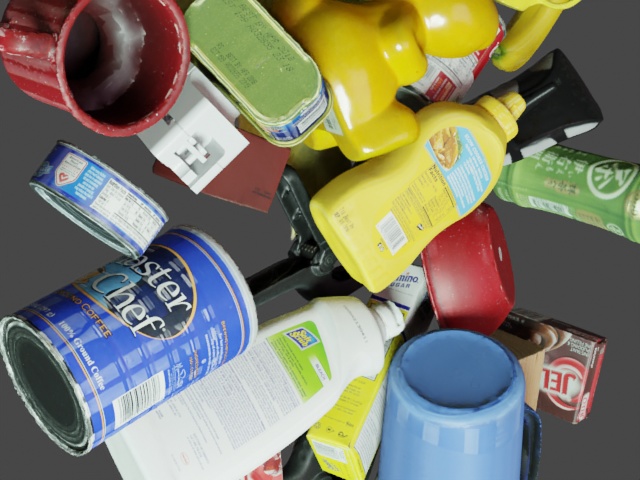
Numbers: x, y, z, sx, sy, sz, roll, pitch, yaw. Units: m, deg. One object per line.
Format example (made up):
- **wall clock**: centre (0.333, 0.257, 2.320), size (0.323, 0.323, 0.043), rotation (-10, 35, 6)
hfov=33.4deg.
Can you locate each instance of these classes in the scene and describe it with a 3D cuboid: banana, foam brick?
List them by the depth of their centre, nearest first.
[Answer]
- **foam brick**: centre (-0.070, -0.057, 0.763), size (0.078, 0.051, 0.053), rotation (19, 93, -48)
- **banana**: centre (0.207, -0.220, 0.981), size (0.197, 0.037, 0.070), rotation (-56, 176, -19)

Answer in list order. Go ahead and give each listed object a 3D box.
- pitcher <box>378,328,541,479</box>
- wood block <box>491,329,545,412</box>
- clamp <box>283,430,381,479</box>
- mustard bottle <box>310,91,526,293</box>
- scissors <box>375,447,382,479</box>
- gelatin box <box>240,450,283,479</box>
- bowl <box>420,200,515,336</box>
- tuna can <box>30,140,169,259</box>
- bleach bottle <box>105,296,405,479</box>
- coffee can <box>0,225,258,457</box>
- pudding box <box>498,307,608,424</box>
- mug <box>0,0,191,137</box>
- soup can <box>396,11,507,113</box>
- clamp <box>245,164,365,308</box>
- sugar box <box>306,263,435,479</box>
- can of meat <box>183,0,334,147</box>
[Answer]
- **pitcher**: centre (0.118, 0.190, 0.910), size (0.149, 0.145, 0.243), rotation (-72, 165, -50)
- **wood block**: centre (0.152, 0.199, 1.073), size (0.090, 0.090, 0.206), rotation (-13, 115, -44)
- **clamp**: centre (-0.014, 0.216, 0.945), size (0.209, 0.036, 0.164), rotation (-52, 129, -22)
- **mustard bottle**: centre (0.087, -0.052, 0.835), size (0.191, 0.058, 0.096), rotation (-40, 125, -10)
- **scissors**: centre (0.070, 0.177, 0.975), size (0.096, 0.016, 0.201), rotation (99, 12, -72)
- **gelatin box**: centre (-0.067, 0.175, 0.858), size (0.073, 0.030, 0.089), rotation (-5, 94, -38)
- **bowl**: centre (0.134, 0.020, 0.943), size (0.162, 0.055, 0.162), rotation (-13, 90, -72)
- **tuna can**: centre (-0.141, -0.025, 0.678), size (0.033, 0.086, 0.086), rotation (-56, 137, -12)
- **bleach bottle**: centre (-0.035, 0.116, 0.815), size (0.250, 0.068, 0.102), rotation (-25, 81, -28)
- **coffee can**: centre (-0.127, 0.064, 0.716), size (0.140, 0.103, 0.103), rotation (-31, 126, -34)
- **pudding box**: centre (0.233, 0.128, 1.109), size (0.039, 0.114, 0.090), rotation (-5, 110, -48)
- **mug**: centre (-0.147, -0.115, 0.635), size (0.117, 0.082, 0.093), rotation (-6, 111, -45)
- **soup can**: centre (0.100, -0.150, 0.889), size (0.102, 0.069, 0.068), rotation (-56, 137, -13)
- **clamp**: centre (-0.006, 0.001, 0.863), size (0.171, 0.039, 0.120), rotation (1, 114, -52)
- **sugar box**: centre (0.047, 0.112, 0.920), size (0.093, 0.048, 0.176), rotation (75, 35, -59)
- **can of meat**: centre (-0.040, -0.113, 0.692), size (0.057, 0.102, 0.084), rotation (-43, 177, 1)
